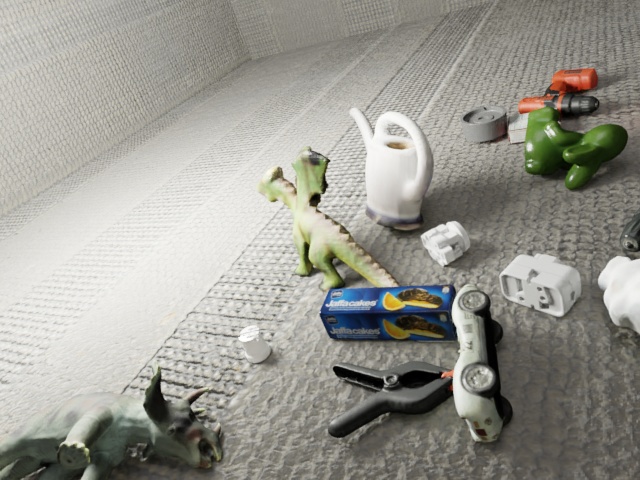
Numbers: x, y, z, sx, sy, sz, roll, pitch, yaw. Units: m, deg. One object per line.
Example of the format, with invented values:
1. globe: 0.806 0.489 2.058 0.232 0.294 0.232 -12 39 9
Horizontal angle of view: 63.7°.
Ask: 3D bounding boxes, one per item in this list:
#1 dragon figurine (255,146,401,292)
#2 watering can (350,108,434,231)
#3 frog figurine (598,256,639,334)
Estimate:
1. dragon figurine: 0.003 -0.047 0.926 0.123 0.238 0.413 -30 28 -27
2. watering can: 0.134 -0.152 1.044 0.104 0.221 0.353 -6 22 -17
3. frog figurine: 0.411 0.059 0.616 0.136 0.121 0.163 -34 37 15
